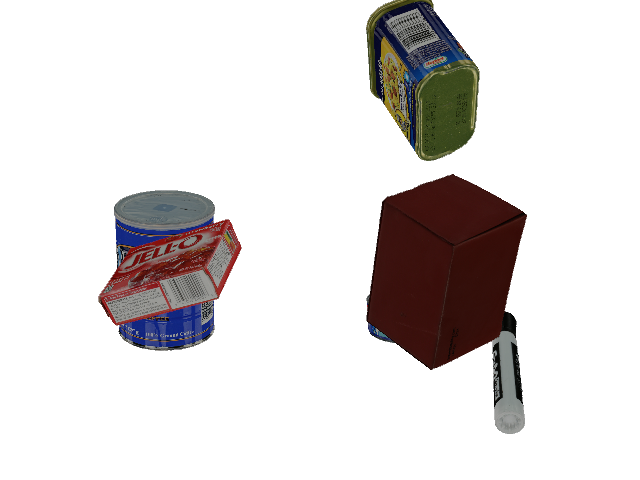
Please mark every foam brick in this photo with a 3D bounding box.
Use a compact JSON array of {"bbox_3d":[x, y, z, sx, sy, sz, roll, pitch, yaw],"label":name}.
[{"bbox_3d":[0.062,0.015,0.538,0.052,0.078,0.051,-20,41,-35],"label":"foam brick"}]

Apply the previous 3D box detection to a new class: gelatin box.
[{"bbox_3d":[-0.109,0.023,0.781,0.089,0.030,0.073,-15,25,19],"label":"gelatin box"}]

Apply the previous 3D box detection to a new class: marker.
[{"bbox_3d":[0.126,0.085,0.723,0.020,0.020,0.121,0,29,8],"label":"marker"}]

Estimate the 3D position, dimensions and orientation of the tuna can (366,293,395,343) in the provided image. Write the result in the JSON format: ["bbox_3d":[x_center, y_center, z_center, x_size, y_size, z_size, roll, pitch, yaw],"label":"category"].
[{"bbox_3d":[0.087,0.070,1.017,0.086,0.034,0.086,-2,14,0],"label":"tuna can"}]

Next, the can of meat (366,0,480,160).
[{"bbox_3d":[0.080,-0.125,0.828,0.057,0.084,0.102,-22,-35,-10],"label":"can of meat"}]

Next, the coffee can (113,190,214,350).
[{"bbox_3d":[-0.162,0.030,1.116,0.103,0.140,0.103,2,22,-1],"label":"coffee can"}]
